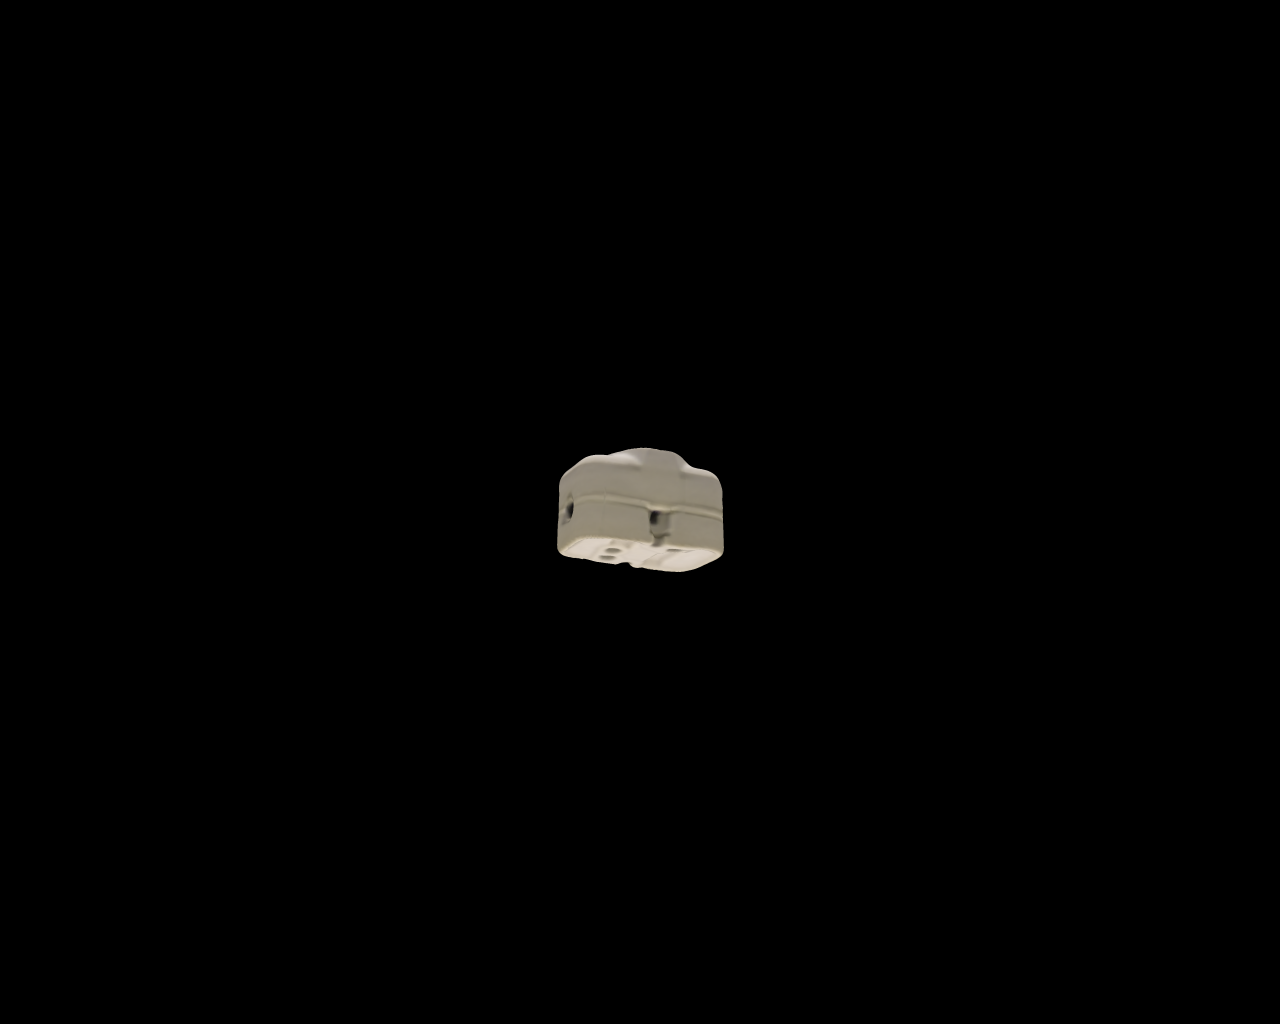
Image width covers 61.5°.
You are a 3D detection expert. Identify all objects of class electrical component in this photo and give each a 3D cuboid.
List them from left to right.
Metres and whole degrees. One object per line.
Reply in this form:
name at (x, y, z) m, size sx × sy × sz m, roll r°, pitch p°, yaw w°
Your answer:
electrical component at (0.001, -0.003, 0.650) m, size 0.095 × 0.059 × 0.053 m, roll 8°, pitch -19°, yaw -24°
